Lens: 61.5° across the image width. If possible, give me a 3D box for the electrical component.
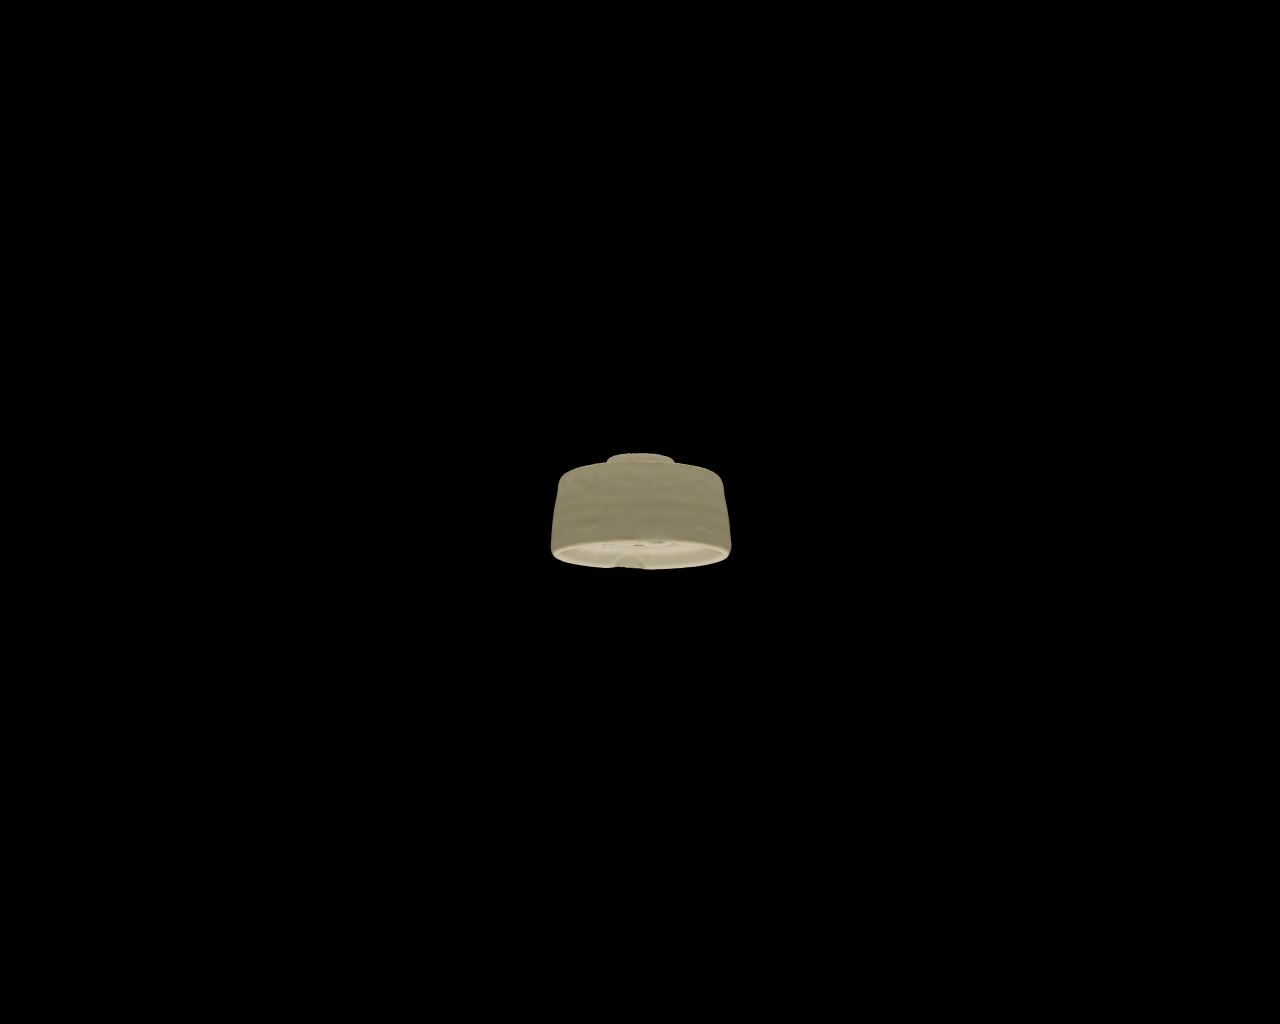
[{"bbox_3d":[0.001,-0.003,0.650,0.108,0.060,0.108,0,-12,0],"label":"electrical component"}]
